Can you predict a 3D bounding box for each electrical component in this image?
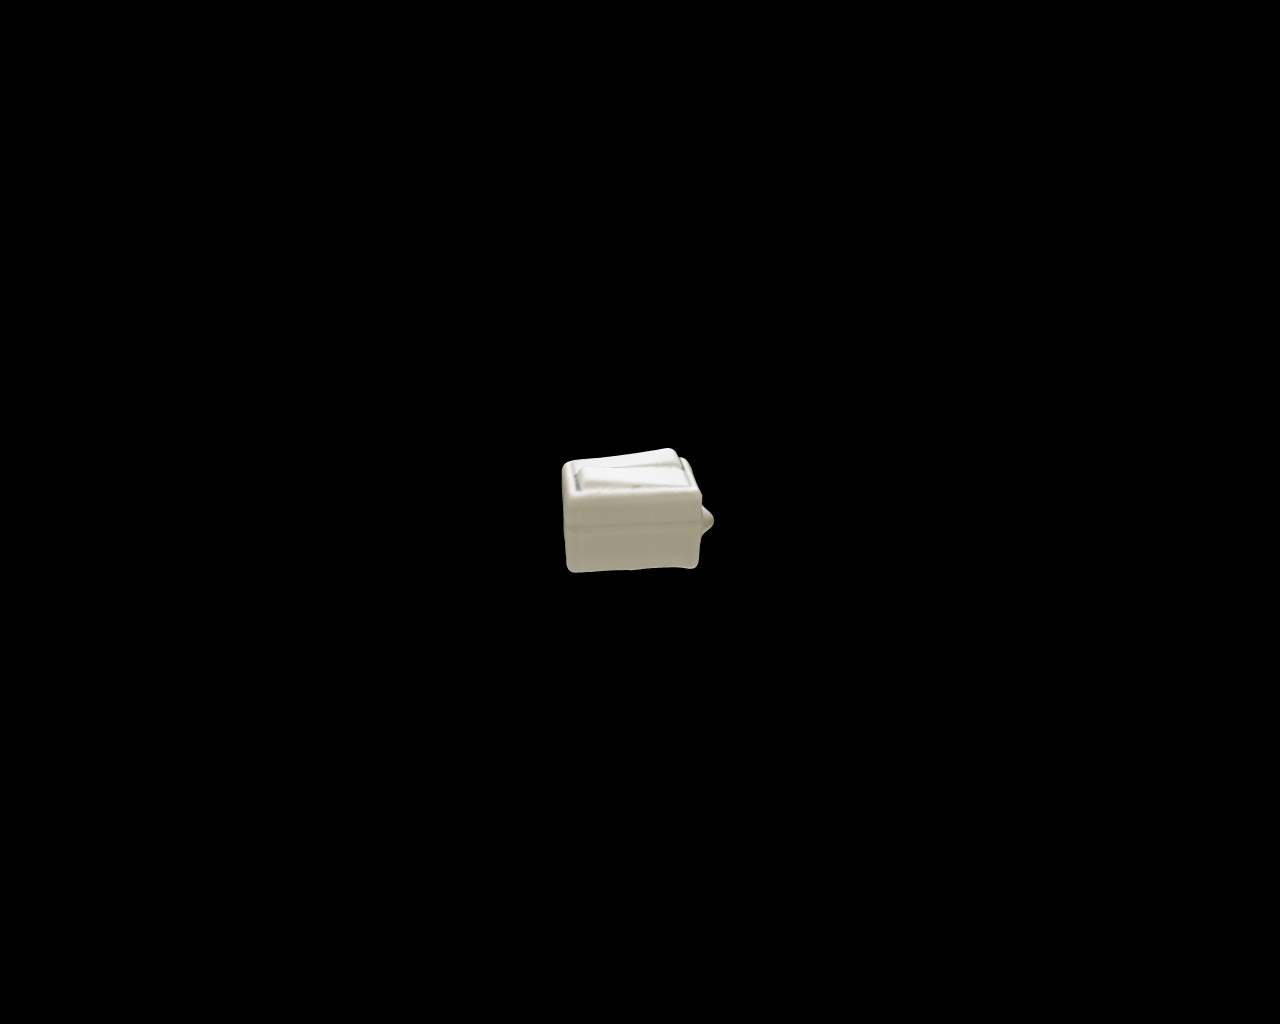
[{"bbox_3d":[0.001,-0.003,0.650,0.096,0.061,0.062,-2,24,-5],"label":"electrical component"}]
